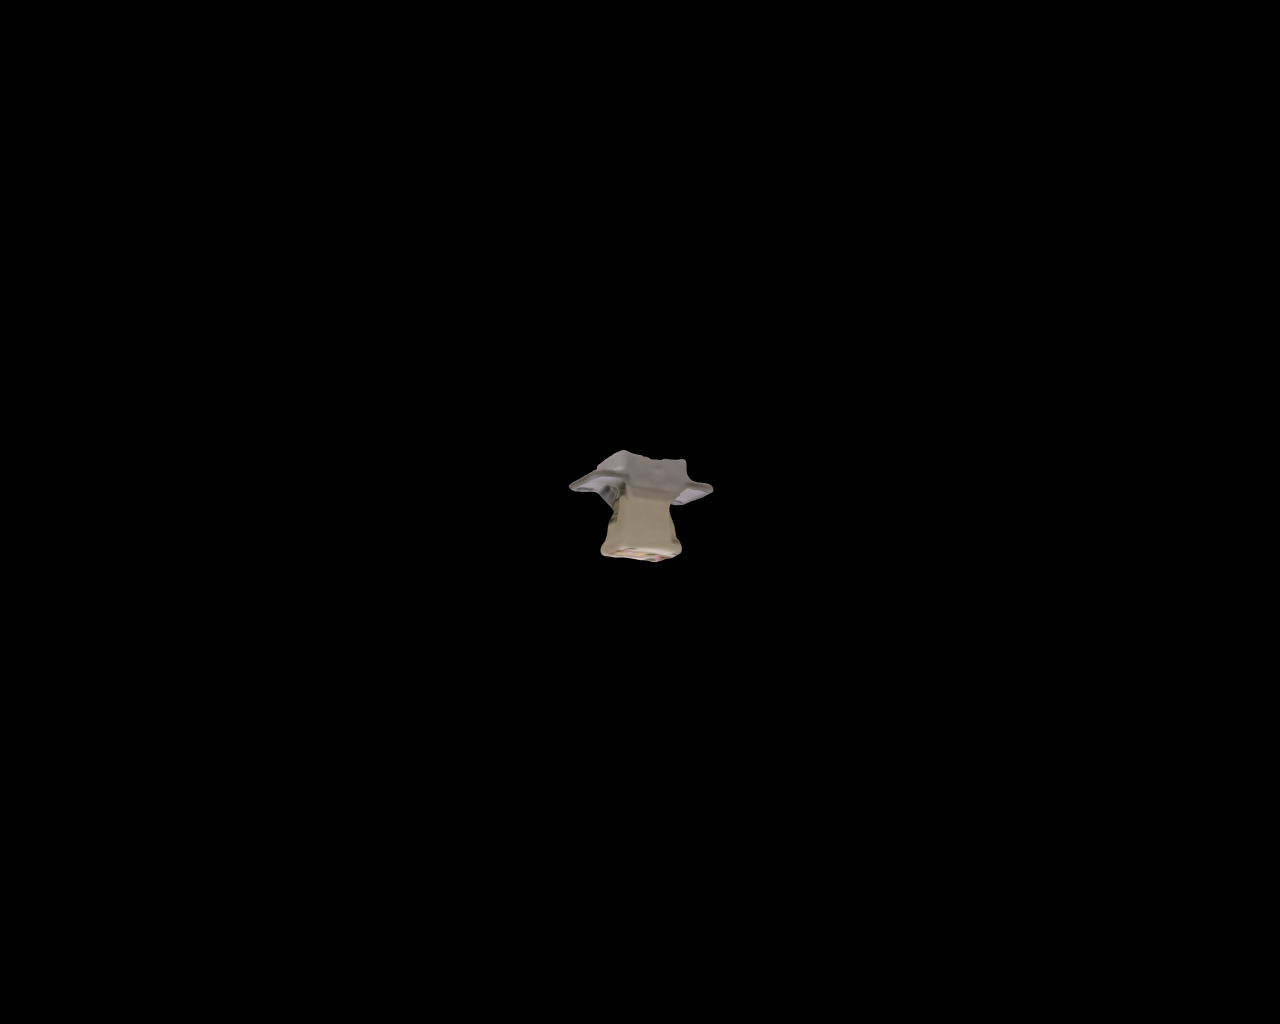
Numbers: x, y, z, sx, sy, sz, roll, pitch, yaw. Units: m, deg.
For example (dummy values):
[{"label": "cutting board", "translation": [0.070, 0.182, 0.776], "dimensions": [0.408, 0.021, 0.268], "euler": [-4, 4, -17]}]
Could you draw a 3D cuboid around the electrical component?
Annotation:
[{"label": "electrical component", "translation": [0.001, -0.003, 0.650], "dimensions": [0.081, 0.064, 0.042], "euler": [7, -15, -26]}]
